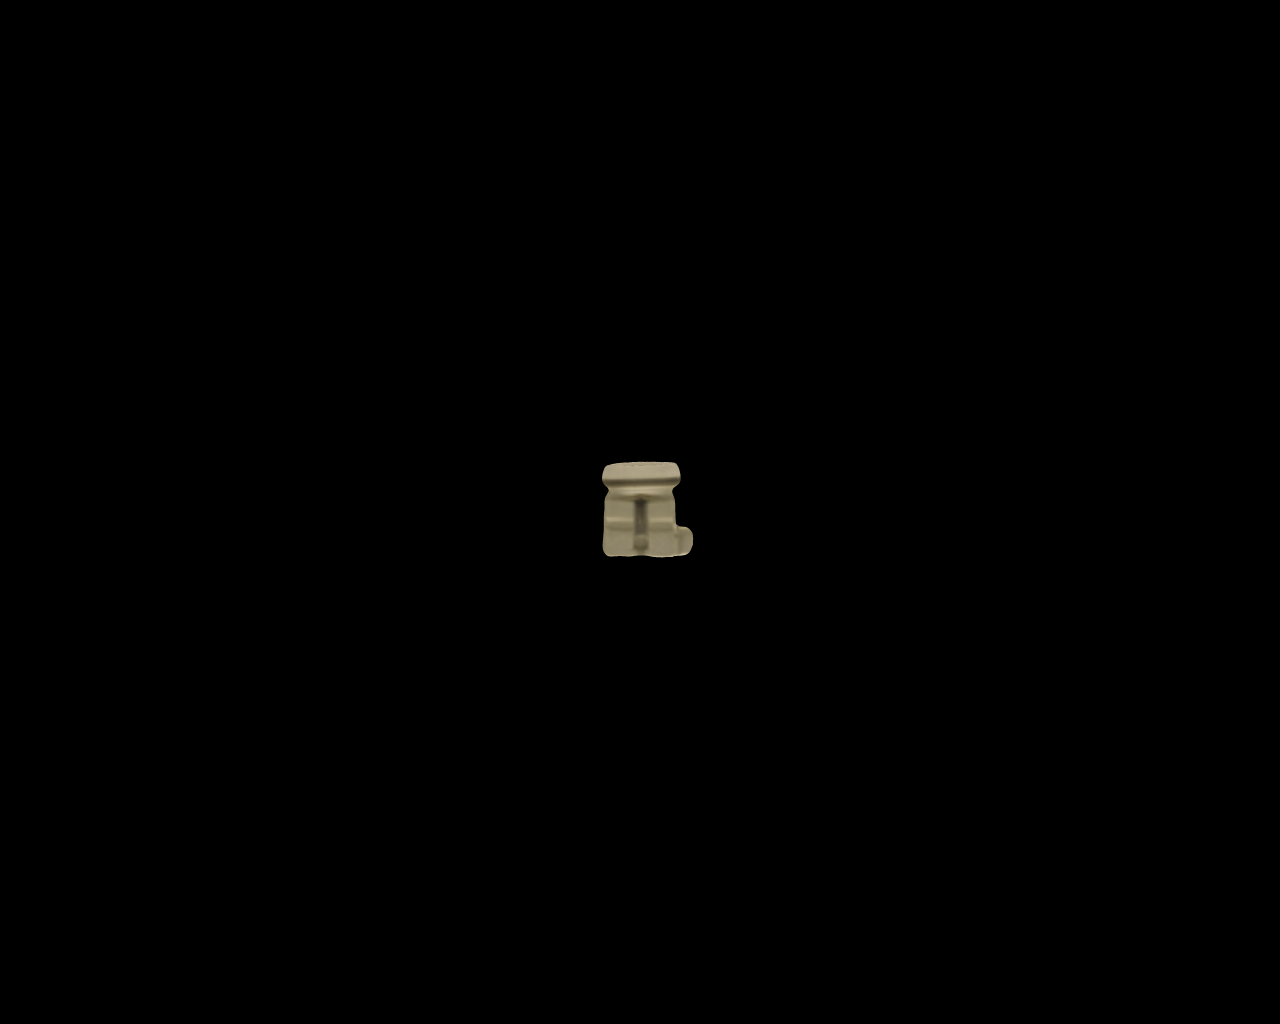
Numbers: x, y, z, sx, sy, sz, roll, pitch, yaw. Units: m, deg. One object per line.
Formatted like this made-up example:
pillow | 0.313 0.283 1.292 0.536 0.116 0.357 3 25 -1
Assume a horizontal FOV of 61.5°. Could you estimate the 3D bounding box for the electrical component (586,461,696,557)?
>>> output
electrical component | 0.001 -0.003 0.650 0.066 0.055 0.048 0 4 -2
